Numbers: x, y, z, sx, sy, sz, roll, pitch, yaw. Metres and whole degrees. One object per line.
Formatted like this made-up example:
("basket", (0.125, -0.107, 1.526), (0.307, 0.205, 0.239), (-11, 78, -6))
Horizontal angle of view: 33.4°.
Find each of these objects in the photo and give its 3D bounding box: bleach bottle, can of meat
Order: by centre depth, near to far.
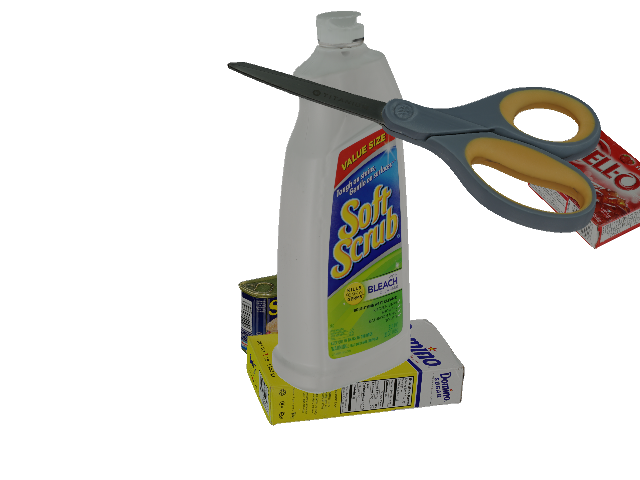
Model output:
("bleach bottle", (0.011, -0.028, 0.731), (0.102, 0.251, 0.068), (-15, 23, -30))
("can of meat", (-0.048, 0.090, 1.289), (0.101, 0.084, 0.058), (-10, 19, -36))

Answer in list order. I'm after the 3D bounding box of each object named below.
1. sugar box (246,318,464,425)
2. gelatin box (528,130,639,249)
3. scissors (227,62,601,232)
("sugar box", (0.029, 0.114, 0.950), (0.176, 0.048, 0.093), (-7, 26, -14))
("gelatin box", (0.219, -0.043, 0.842), (0.073, 0.030, 0.089), (-24, 49, -16))
("scissors", (0.059, -0.071, 0.558), (0.202, 0.096, 0.016), (32, -33, 17))
